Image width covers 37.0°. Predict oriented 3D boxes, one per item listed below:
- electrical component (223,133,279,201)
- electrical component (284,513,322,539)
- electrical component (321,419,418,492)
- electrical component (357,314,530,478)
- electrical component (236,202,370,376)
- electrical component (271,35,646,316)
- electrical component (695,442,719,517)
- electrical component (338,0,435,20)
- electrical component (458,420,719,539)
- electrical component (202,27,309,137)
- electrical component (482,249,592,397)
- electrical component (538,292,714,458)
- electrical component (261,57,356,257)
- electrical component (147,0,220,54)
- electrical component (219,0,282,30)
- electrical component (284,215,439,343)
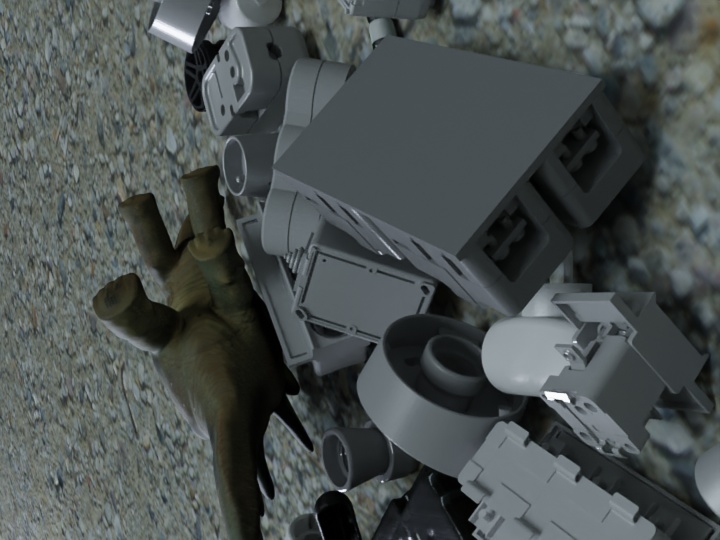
[{"bbox_3d":[-0.065,-0.075,0.805,0.079,0.077,0.043,-27,73,60],"label":"electrical component"},{"bbox_3d":[-0.036,0.226,0.851,0.055,0.055,0.047,45,131,47],"label":"electrical component"},{"bbox_3d":[0.007,0.126,0.746,0.045,0.055,0.045,22,116,58],"label":"electrical component"},{"bbox_3d":[0.048,0.073,0.623,0.099,0.099,0.064,54,134,41],"label":"electrical component"},{"bbox_3d":[-0.033,0.010,0.779,0.063,0.079,0.121,91,159,-63],"label":"electrical component"},{"bbox_3d":[0.046,-0.055,0.569,0.105,0.060,0.186,-50,34,-7],"label":"electrical component"},{"bbox_3d":[0.173,0.078,0.449,0.045,0.045,0.055,60,144,35],"label":"electrical component"},{"bbox_3d":[0.011,-0.203,0.663,0.096,0.061,0.061,-118,35,-45],"label":"electrical component"},{"bbox_3d":[0.109,0.128,0.543,0.078,0.063,0.121,-53,35,-4],"label":"electrical component"},{"bbox_3d":[-0.076,-0.144,0.826,0.095,0.059,0.053,-38,63,57],"label":"electrical component"},{"bbox_3d":[0.103,0.028,0.563,0.077,0.043,0.079,-5,85,61],"label":"electrical component"},{"bbox_3d":[0.121,0.049,0.502,0.081,0.063,0.042,45,160,-20],"label":"electrical component"},{"bbox_3d":[-0.017,-0.073,0.734,0.052,0.074,0.138,38,-118,-80],"label":"electrical component"},{"bbox_3d":[-0.132,-0.225,0.865,0.099,0.064,0.099,-162,90,-71],"label":"electrical component"},{"bbox_3d":[-0.093,-0.209,0.860,0.078,0.040,0.040,0,96,61],"label":"electrical component"},{"bbox_3d":[0.000,0.000,0.683,0.061,0.096,0.061,-73,1,-52],"label":"electrical component"}]
